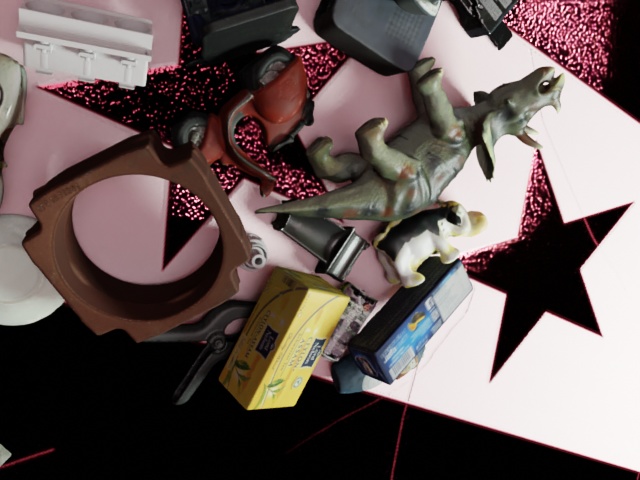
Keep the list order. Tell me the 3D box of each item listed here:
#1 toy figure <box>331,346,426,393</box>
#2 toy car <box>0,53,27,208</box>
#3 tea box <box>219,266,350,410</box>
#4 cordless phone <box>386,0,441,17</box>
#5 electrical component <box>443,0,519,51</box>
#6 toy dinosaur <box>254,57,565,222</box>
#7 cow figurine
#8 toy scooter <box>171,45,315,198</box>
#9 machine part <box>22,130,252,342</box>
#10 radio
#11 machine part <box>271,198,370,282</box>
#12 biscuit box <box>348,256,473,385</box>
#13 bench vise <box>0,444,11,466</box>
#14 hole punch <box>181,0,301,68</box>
[{"bbox_3d":[0.092,0.181,0.788,0.154,0.064,0.058,-15,62,-17],"label":"toy figure"},{"bbox_3d":[-0.342,-0.089,0.547,0.056,0.074,0.201,13,96,-23],"label":"toy car"},{"bbox_3d":[-0.045,0.127,0.690,0.098,0.068,0.169,16,102,-52],"label":"tea box"},{"bbox_3d":[0.124,-0.314,0.537,0.089,0.184,0.146,0,101,-16],"label":"cordless phone"},{"bbox_3d":[0.230,-0.312,0.732,0.075,0.048,0.119,-47,112,-4],"label":"electrical component"},{"bbox_3d":[0.121,-0.100,0.704,0.405,0.131,0.192,-38,112,-4],"label":"toy dinosaur"},{"bbox_3d":[0.155,-0.013,0.763,0.167,0.068,0.098,-34,106,-12],"label":"cow figurine"},{"bbox_3d":[-0.072,-0.131,0.643,0.184,0.075,0.135,-42,112,-4],"label":"toy scooter"},{"bbox_3d":[-0.194,-0.003,0.596,0.201,0.087,0.200,-26,117,2],"label":"machine part"},{"bbox_3d":[0.091,-0.334,0.660,0.131,0.073,0.229,20,93,-23],"label":"radio"},{"bbox_3d":[-0.001,-0.002,0.719,0.138,0.039,0.084,37,94,-25],"label":"machine part"},{"bbox_3d":[0.128,0.106,0.751,0.203,0.063,0.059,-41,115,-26],"label":"biscuit box"},{"bbox_3d":[-0.428,0.163,0.538,0.240,0.129,0.223,44,66,-6],"label":"bench vise"},{"bbox_3d":[-0.093,-0.256,0.587,0.142,0.116,0.092,-25,92,-12],"label":"hole punch"}]
